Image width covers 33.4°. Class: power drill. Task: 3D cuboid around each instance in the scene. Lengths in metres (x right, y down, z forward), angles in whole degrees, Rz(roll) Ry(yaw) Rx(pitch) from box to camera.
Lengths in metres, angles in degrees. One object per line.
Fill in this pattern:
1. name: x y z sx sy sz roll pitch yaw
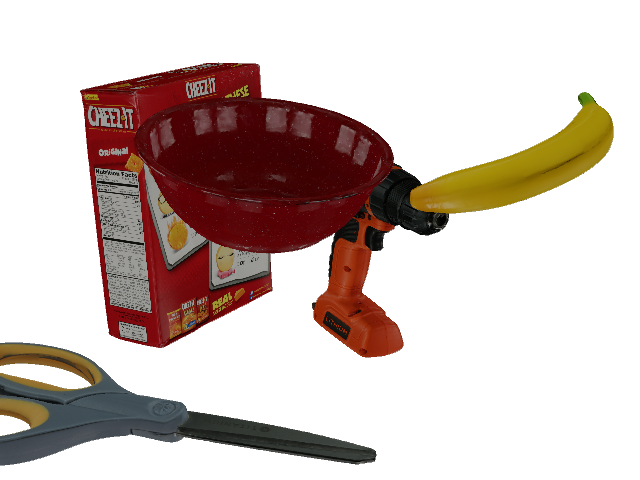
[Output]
1. power drill: 0.053 0.014 1.034 0.057 0.188 0.185 -6 24 -30

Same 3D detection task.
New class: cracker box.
1. cracker box: -0.118 -0.036 0.920 0.072 0.214 0.163 7 19 32

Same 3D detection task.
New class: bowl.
1. bowl: -0.036 -0.037 0.674 0.162 0.055 0.162 5 27 -3

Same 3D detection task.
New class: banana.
1. banana: 0.163 -0.060 0.826 0.197 0.037 0.070 -28 26 -24

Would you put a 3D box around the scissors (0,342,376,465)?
1. scissors: -0.086 0.086 0.468 0.202 0.016 0.096 14 27 26
